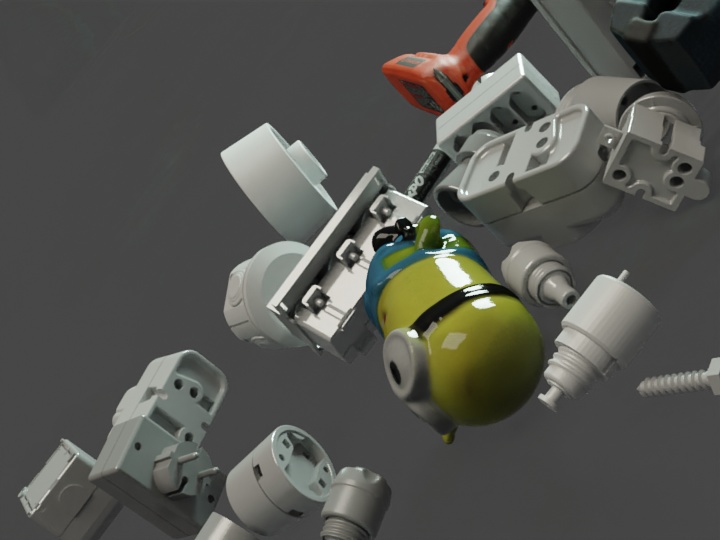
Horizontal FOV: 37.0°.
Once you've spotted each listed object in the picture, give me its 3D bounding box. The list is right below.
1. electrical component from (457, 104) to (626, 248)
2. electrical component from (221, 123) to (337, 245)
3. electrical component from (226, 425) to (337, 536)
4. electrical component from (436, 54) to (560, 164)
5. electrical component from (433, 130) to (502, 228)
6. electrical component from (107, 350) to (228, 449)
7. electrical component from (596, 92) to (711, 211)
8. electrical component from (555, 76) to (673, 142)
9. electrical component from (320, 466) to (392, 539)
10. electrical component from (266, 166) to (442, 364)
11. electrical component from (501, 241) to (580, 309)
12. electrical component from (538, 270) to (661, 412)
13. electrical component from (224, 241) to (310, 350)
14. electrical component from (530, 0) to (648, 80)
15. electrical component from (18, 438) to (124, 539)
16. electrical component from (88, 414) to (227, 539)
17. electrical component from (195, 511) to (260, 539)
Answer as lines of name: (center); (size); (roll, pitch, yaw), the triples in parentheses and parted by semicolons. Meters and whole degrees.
electrical component: (0.117, -0.054, 0.668); (0.095, 0.059, 0.053); (-20, 36, 45)
electrical component: (-0.064, -0.079, 0.942); (0.060, 0.108, 0.108); (-39, 26, 5)
electrical component: (-0.050, 0.132, 0.669); (0.047, 0.055, 0.055); (-40, 26, 23)
electrical component: (0.103, -0.123, 0.809); (0.083, 0.047, 0.075); (-37, 27, 27)
electrical component: (0.084, -0.064, 0.754); (0.045, 0.045, 0.055); (-2, 51, 57)
electrical component: (-0.156, 0.116, 0.860); (0.059, 0.054, 0.095); (-18, 38, 47)
electrical component: (0.170, -0.071, 0.616); (0.055, 0.066, 0.048); (-63, -6, -47)
electrical component: (0.159, -0.102, 0.691); (0.043, 0.043, 0.081); (-50, 25, -5)
electrical component: (-0.007, 0.144, 0.606); (0.035, 0.035, 0.061); (-16, 42, 49)
electrical component: (0.000, 0.000, 0.761); (0.063, 0.078, 0.121); (27, 74, 34)
electrical component: (0.108, 0.006, 0.624); (0.035, 0.035, 0.061); (-46, 27, 3)
electrical component: (0.120, 0.039, 0.552); (0.078, 0.040, 0.040); (-51, 25, -7)
electrical component: (-0.061, 0.022, 0.818); (0.051, 0.080, 0.080); (-20, 36, 54)
electrical component: (0.178, -0.202, 0.731); (0.108, 0.109, 0.056); (-51, 28, -8)
electrical component: (-0.236, 0.184, 0.887); (0.061, 0.061, 0.096); (-54, 18, -14)
electrical component: (-0.128, 0.141, 0.745); (0.076, 0.083, 0.047); (-24, 34, 41)
electrical component: (-0.095, 0.195, 0.661); (0.043, 0.043, 0.081); (0, 53, 58)
